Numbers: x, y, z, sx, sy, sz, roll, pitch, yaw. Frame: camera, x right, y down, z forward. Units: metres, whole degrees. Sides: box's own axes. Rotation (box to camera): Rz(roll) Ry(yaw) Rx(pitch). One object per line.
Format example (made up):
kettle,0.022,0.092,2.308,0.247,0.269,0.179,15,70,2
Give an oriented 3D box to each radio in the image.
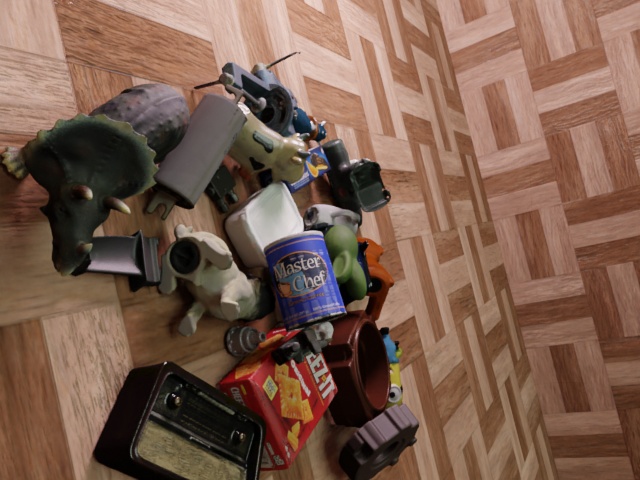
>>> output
radio,-0.170,0.264,0.715,0.229,0.073,0.131,48,39,-38

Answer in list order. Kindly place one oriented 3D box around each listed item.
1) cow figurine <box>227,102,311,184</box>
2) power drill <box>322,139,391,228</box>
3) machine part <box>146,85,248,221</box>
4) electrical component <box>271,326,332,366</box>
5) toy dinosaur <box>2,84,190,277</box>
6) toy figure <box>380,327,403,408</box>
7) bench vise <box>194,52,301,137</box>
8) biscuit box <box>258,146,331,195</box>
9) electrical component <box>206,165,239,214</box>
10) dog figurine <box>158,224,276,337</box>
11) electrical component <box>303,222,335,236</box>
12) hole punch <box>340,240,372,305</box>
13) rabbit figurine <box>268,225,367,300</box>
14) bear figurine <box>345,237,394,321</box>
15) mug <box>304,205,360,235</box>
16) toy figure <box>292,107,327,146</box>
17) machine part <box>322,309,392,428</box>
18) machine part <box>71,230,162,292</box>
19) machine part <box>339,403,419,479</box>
cow figurine,-0.102,-0.167,0.946,0.194,0.127,0.085,37,35,-34
power drill,0.083,-0.116,1.220,0.207,0.086,0.231,-137,-156,-71
machine part,-0.183,-0.135,0.815,0.079,0.079,0.243,45,65,-41
electrical component,-0.030,0.169,0.841,0.078,0.102,0.045,-35,85,-37
toy dinosaur,-0.234,-0.132,0.673,0.131,0.192,0.405,61,34,-27
toy figure,0.151,0.296,1.240,0.089,0.082,0.180,21,57,-52
bench vise,-0.114,-0.272,1.016,0.240,0.129,0.223,22,57,-60
biscuit box,-0.048,-0.142,1.121,0.203,0.059,0.062,-41,113,-57
electrical component,-0.175,-0.096,0.924,0.094,0.021,0.063,63,32,-20
dog figurine,-0.150,0.056,0.842,0.190,0.121,0.172,-8,88,-74
electrical component,-0.002,-0.003,1.066,0.075,0.119,0.047,-12,86,-15
hole punch,0.035,0.066,1.108,0.092,0.142,0.116,11,57,-33
rabbit figurine,0.010,0.051,0.982,0.121,0.159,0.170,36,88,-40
bear figurine,0.094,0.074,1.238,0.120,0.131,0.196,21,18,-16
mug,0.026,-0.038,1.162,0.107,0.110,0.081,18,65,-40
toy figure,-0.034,-0.255,1.200,0.058,0.064,0.154,44,15,23
machine part,0.074,0.260,1.100,0.201,0.087,0.200,-49,123,-60
machine part,-0.263,0.024,0.705,0.138,0.039,0.084,15,69,-58
machine part,0.117,0.398,1.046,0.056,0.179,0.179,46,13,34
